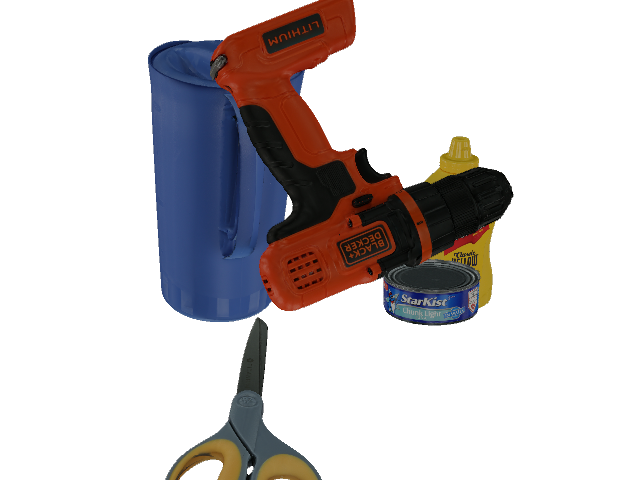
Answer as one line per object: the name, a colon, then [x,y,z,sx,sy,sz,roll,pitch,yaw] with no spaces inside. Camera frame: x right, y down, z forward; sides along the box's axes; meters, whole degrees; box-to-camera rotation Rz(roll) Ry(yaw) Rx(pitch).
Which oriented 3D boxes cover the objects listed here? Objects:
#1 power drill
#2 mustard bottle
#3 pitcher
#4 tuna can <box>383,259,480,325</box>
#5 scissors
power drill: [0.021,-0.066,0.717,0.184,0.187,0.057,-23,-1,-15]
mustard bottle: [0.144,-0.017,1.146,0.096,0.192,0.058,-8,22,-24]
pitcher: [-0.085,-0.047,0.948,0.145,0.243,0.149,17,30,22]
tuna can: [0.098,0.045,0.946,0.086,0.034,0.086,0,17,0]
scissors: [-0.027,0.108,0.624,0.096,0.016,0.201,13,31,13]
